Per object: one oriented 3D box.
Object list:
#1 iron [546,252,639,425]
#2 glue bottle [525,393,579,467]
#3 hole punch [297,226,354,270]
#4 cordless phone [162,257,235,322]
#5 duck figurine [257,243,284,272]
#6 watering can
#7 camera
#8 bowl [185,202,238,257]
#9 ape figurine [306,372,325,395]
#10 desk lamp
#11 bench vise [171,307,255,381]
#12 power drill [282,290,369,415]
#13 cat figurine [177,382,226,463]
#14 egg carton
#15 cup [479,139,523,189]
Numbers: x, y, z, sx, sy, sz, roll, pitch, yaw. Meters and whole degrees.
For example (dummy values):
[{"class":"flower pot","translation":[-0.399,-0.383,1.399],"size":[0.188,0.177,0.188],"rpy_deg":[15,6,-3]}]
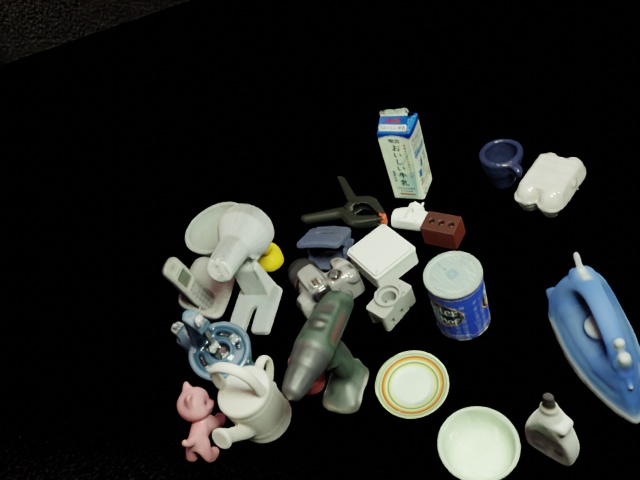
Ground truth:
[{"class":"iron","translation":[0.453,0.146,0.915],"size":[0.118,0.142,0.258],"rpy_deg":[-17,45,9]},{"class":"glue bottle","translation":[0.335,0.267,0.831],"size":[0.077,0.173,0.037],"rpy_deg":[28,64,39]},{"class":"hole punch","translation":[0.012,0.005,1.277],"size":[0.108,0.091,0.101],"rpy_deg":[-1,49,23]},{"class":"cordless phone","translation":[-0.271,0.080,1.262],"size":[0.094,0.185,0.147],"rpy_deg":[-6,47,19]},{"class":"duck figurine","translation":[-0.140,0.020,1.333],"size":[0.104,0.086,0.078],"rpy_deg":[27,64,39]},{"class":"watering can","translation":[-0.129,0.280,1.007],"size":[0.100,0.194,0.173],"rpy_deg":[-13,45,12]},{"class":"camera","translation":[-0.003,0.082,1.204],"size":[0.143,0.101,0.136],"rpy_deg":[-34,45,-9]},{"class":"bowl","translation":[-0.242,-0.011,1.414],"size":[0.167,0.075,0.167],"rpy_deg":[-12,46,13]},{"class":"ape figurine","translation":[-0.032,0.244,1.071],"size":[0.078,0.092,0.076],"rpy_deg":[-32,45,-7]},{"class":"desk lamp","translation":[-0.158,0.061,1.210],"size":[0.117,0.214,0.203],"rpy_deg":[-4,48,20]},{"class":"bench vise","translation":[-0.231,0.201,1.106],"size":[0.206,0.220,0.121],"rpy_deg":[1,50,25]},{"class":"power drill","translation":[0.016,0.214,0.995],"size":[0.075,0.209,0.230],"rpy_deg":[1,50,25]},{"class":"cat figurine","translation":[-0.230,0.331,1.059],"size":[0.067,0.118,0.128],"rpy_deg":[-10,46,15]},{"class":"egg carton","translation":[0.483,-0.117,1.200],"size":[0.107,0.070,0.150],"rpy_deg":[21,60,37]},{"class":"cup","translation":[0.406,-0.152,1.248],"size":[0.091,0.095,0.117],"rpy_deg":[-28,44,-3]}]
